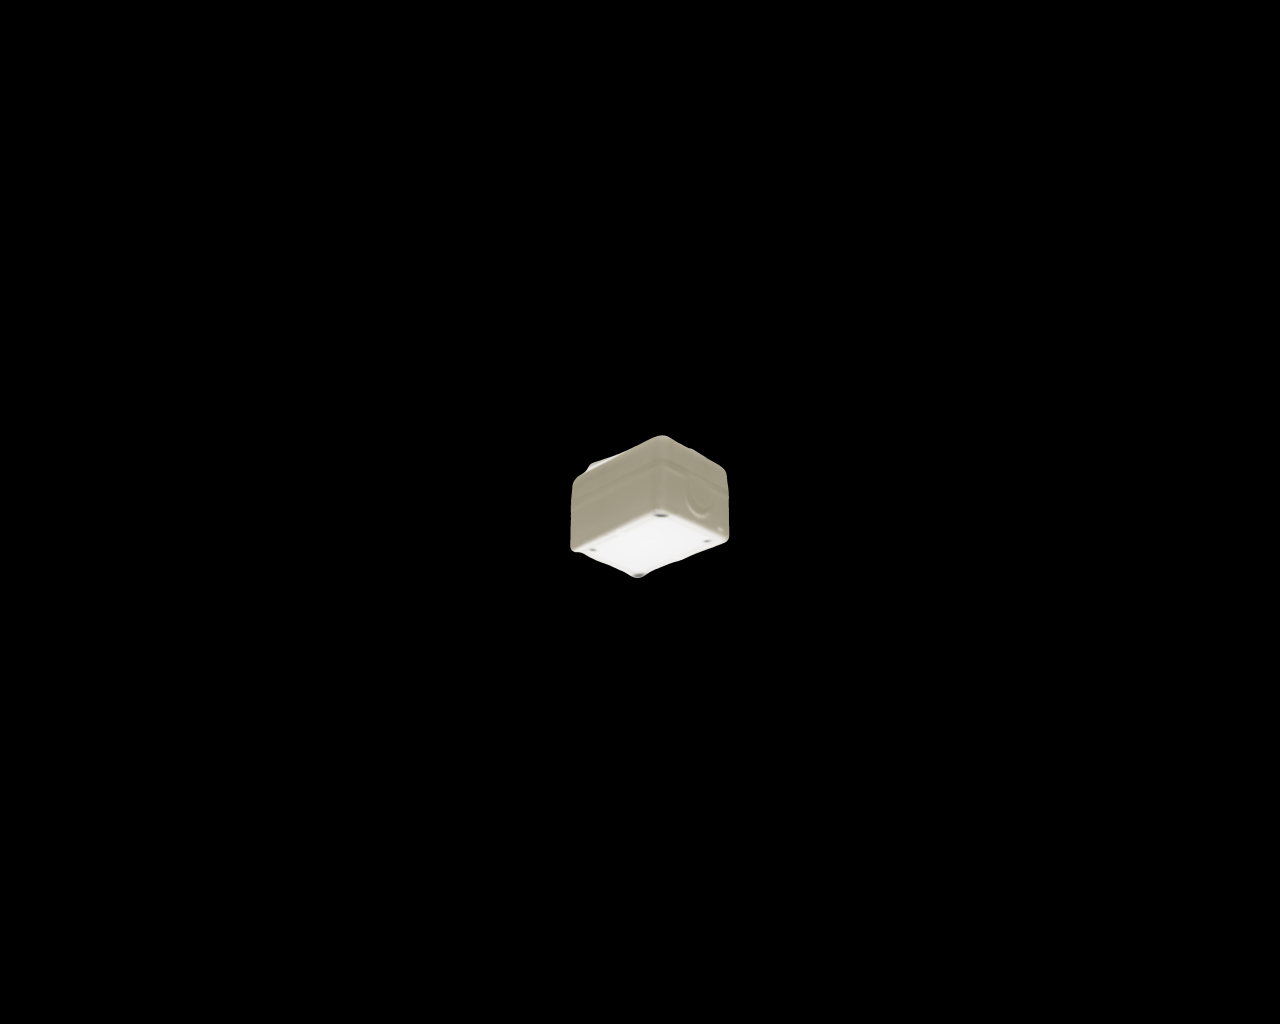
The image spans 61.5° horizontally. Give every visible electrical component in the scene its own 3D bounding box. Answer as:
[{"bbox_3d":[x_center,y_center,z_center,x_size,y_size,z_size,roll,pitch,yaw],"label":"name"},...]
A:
[{"bbox_3d":[0.001,-0.003,0.650,0.096,0.061,0.061,-25,-37,38],"label":"electrical component"}]
